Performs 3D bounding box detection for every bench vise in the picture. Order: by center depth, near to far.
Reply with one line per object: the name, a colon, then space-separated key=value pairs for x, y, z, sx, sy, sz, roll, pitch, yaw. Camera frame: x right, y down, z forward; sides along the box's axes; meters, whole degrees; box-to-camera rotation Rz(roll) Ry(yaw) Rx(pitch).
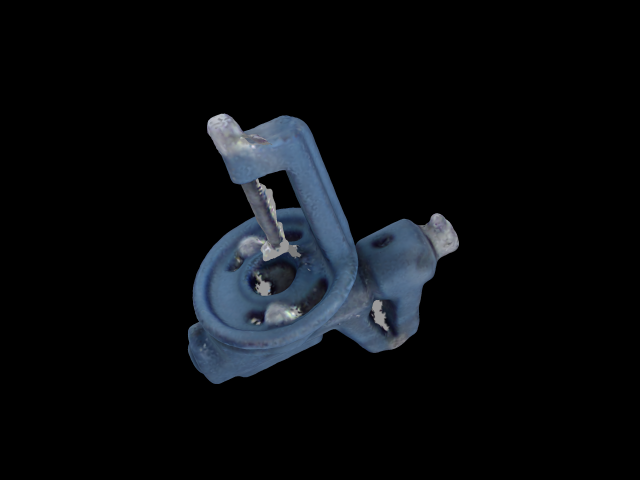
bench vise: x=-0.004 y=-0.005 z=0.407 sx=0.208 sy=0.220 sz=0.121 roll=-27 pitch=48 yaw=-27
